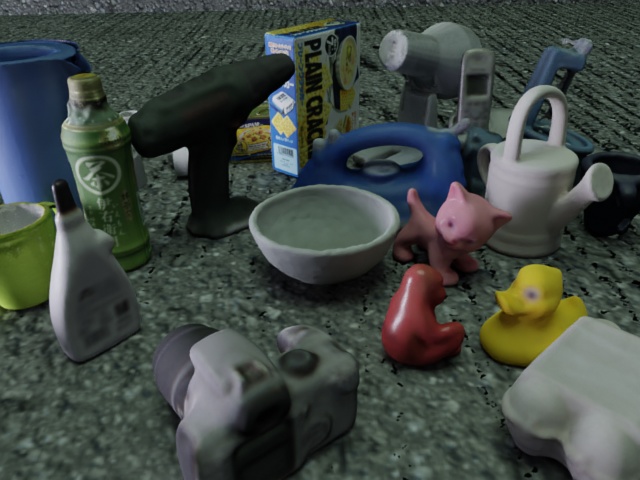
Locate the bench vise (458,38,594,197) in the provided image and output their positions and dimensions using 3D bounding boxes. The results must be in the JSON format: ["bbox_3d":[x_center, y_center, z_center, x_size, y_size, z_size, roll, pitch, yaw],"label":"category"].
[{"bbox_3d":[0.284,-0.156,0.775,0.208,0.220,0.121,-10,31,-16],"label":"bench vise"}]

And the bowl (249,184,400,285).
[{"bbox_3d":[0.006,0.002,0.653,0.167,0.075,0.167,-1,30,1],"label":"bowl"}]

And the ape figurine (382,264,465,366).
[{"bbox_3d":[0.093,0.064,0.526,0.076,0.092,0.077,-9,31,-14],"label":"ape figurine"}]

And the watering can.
[{"bbox_3d":[0.257,-0.083,0.675,0.172,0.194,0.101,20,36,31],"label":"watering can"}]

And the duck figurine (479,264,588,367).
[{"bbox_3d":[0.203,0.062,0.533,0.105,0.086,0.077,-9,31,-14],"label":"duck figurine"}]

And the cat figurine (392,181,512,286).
[{"bbox_3d":[0.144,-0.018,0.642,0.067,0.118,0.127,-24,37,-34],"label":"cat figurine"}]

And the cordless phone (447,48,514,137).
[{"bbox_3d":[0.275,-0.201,0.888,0.147,0.185,0.094,-3,30,-4],"label":"cordless phone"}]

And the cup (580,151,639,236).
[{"bbox_3d":[0.365,-0.047,0.709,0.091,0.095,0.118,7,31,14],"label":"cup"}]

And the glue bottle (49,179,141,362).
[{"bbox_3d":[-0.215,0.025,0.521,0.037,0.173,0.078,23,38,35],"label":"glue bottle"}]

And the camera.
[{"bbox_3d":[-0.061,0.107,0.446,0.143,0.101,0.136,-23,36,-33],"label":"camera"}]

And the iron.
[{"bbox_3d":[0.072,-0.090,0.744,0.258,0.141,0.118,0,30,2],"label":"iron"}]

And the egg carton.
[{"bbox_3d":[0.217,0.123,0.443,0.151,0.069,0.107,-27,39,-37],"label":"egg carton"}]

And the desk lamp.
[{"bbox_3d":[0.158,-0.234,0.920,0.204,0.214,0.117,-27,39,-37],"label":"desk lamp"}]

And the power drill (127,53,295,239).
[{"bbox_3d":[-0.123,-0.118,0.731,0.230,0.208,0.075,-24,37,-34],"label":"power drill"}]
